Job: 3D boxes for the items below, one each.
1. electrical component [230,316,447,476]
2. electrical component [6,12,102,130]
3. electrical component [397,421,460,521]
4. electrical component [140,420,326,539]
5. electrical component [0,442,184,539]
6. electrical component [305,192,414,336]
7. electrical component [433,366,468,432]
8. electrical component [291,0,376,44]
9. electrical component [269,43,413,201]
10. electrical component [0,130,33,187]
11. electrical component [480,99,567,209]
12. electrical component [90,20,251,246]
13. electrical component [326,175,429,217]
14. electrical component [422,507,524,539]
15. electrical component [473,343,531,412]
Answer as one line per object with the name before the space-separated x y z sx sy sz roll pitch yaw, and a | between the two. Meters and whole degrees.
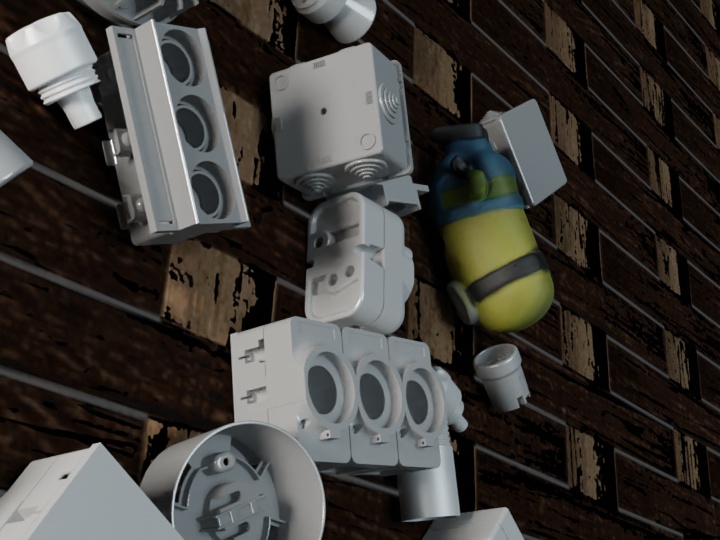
electrical component | -0.010 0.089 0.722 0.150 0.062 0.089 15 64 -50
electrical component | -0.169 -0.111 0.610 0.043 0.043 0.062 -43 112 -51
electrical component | 0.048 0.142 0.792 0.043 0.043 0.081 14 65 -50
electrical component | -0.075 0.138 0.613 0.099 0.064 0.099 25 58 -46
electrical component | -0.126 0.173 0.533 0.150 0.062 0.089 56 39 -22
electrical component | 0.000 0.000 0.778 0.059 0.054 0.095 26 56 -45
electrical component | 0.065 0.104 0.839 0.061 0.035 0.035 52 41 -30
electrical component | -0.021 -0.210 0.844 0.055 0.045 0.045 27 56 -45
electrical component | -0.015 -0.105 0.765 0.048 0.100 0.099 25 56 -61
electrical component | -0.204 -0.069 0.548 0.065 0.044 0.044 57 38 -13
electrical component | 0.145 -0.106 1.018 0.100 0.048 0.099 -32 102 -53
electrical component | -0.117 -0.079 0.648 0.079 0.063 0.121 -6 81 -54
electrical component | 0.011 -0.072 0.834 0.081 0.042 0.063 2 71 -53
electrical component | 0.077 0.217 0.781 0.047 0.066 0.076 62 37 -15
electrical component | 0.122 0.092 0.916 0.040 0.040 0.046 -45 119 -51
